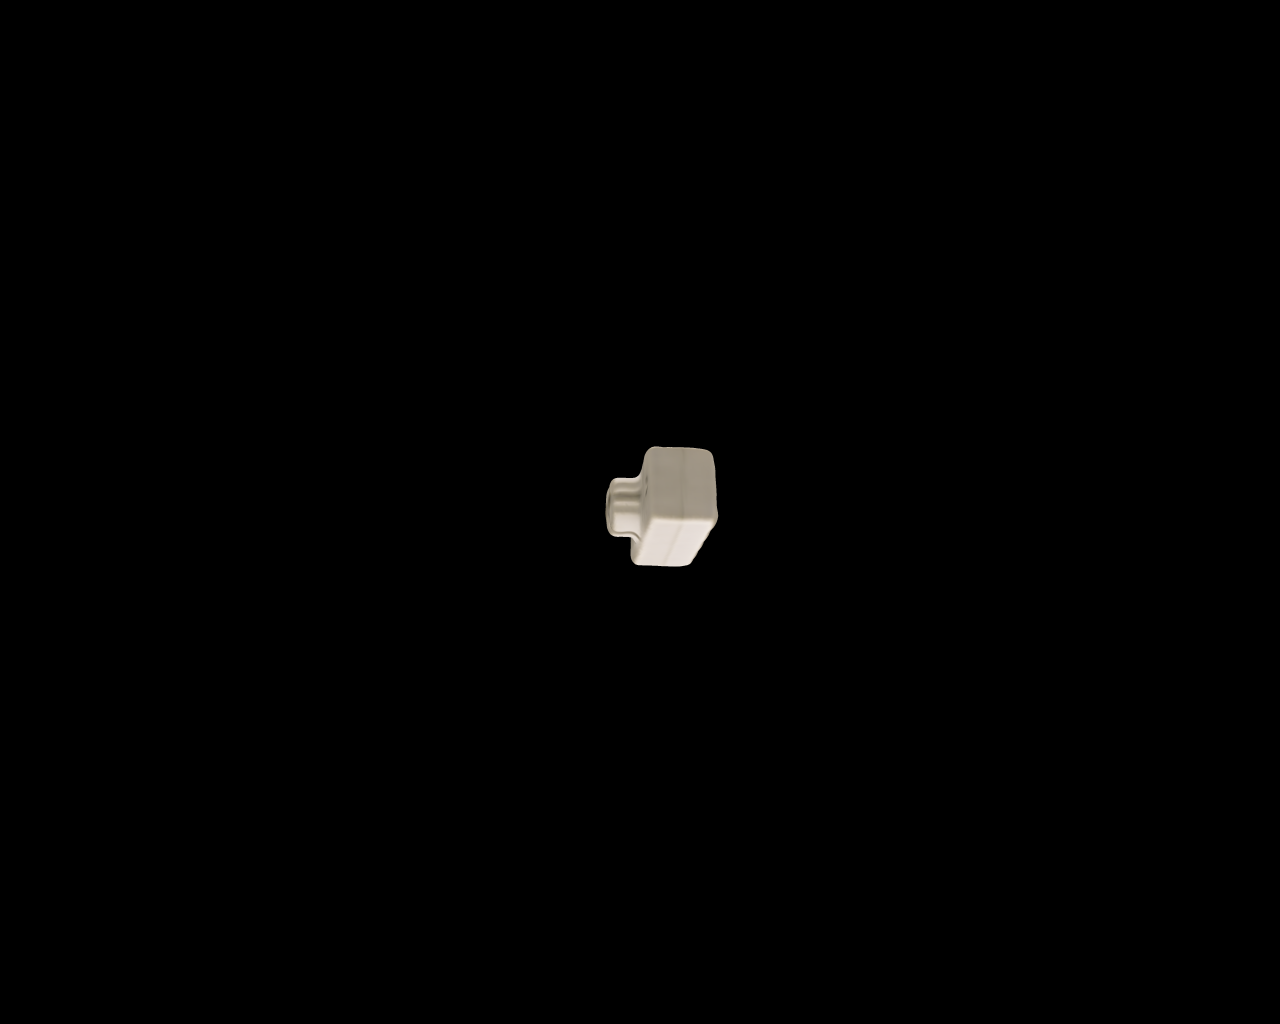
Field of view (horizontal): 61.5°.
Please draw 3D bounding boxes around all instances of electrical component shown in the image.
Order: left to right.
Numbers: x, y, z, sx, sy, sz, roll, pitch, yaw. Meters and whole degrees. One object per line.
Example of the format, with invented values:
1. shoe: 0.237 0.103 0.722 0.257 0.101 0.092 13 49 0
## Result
1. electrical component: 0.001 -0.003 0.650 0.076 0.047 0.083 3 -22 -7
